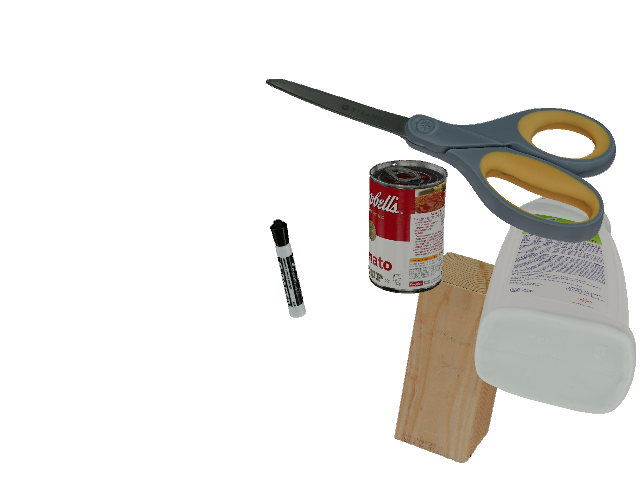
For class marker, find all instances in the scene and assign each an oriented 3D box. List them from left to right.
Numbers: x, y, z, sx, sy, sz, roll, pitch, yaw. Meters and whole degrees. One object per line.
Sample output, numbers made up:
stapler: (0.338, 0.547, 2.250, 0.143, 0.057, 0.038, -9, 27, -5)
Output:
marker: (-0.036, 0.031, 1.195, 0.020, 0.121, 0.020, -9, 27, 5)

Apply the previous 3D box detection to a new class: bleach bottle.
bleach bottle: (0.179, 0.025, 0.772, 0.103, 0.068, 0.250, 12, 27, 13)

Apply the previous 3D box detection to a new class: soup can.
soup can: (0.076, -0.013, 0.943, 0.068, 0.102, 0.068, 0, 23, 0)

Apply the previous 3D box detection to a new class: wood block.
wood block: (0.154, 0.131, 1.206, 0.090, 0.206, 0.090, 17, 23, 22)

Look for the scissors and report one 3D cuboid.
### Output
scissors: (0.075, -0.066, 0.591, 0.202, 0.016, 0.096, 34, 57, 24)
